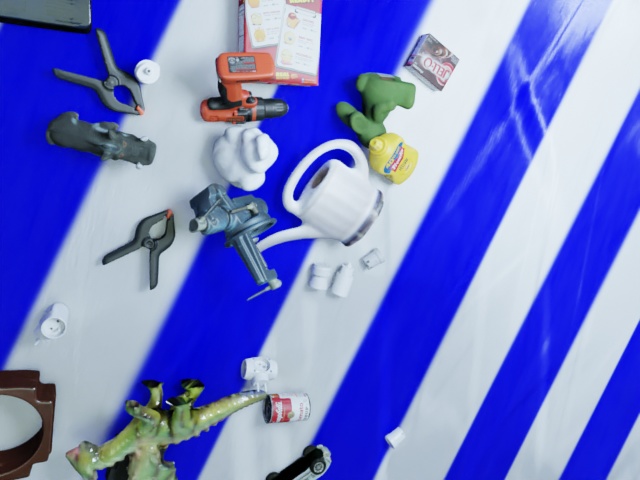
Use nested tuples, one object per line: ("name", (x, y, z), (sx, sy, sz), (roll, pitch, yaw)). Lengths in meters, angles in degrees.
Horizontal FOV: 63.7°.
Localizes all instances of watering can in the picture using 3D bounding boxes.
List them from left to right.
("watering can", (0.004, -0.059, 1.172), (0.223, 0.105, 0.345), (32, 100, -20))

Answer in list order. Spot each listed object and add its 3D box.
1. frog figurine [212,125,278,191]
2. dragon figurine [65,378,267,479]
("frog figurine", (-0.150, -0.165, 1.046), (0.123, 0.161, 0.135), (-14, 108, -17))
("dragon figurine", (-0.322, 0.440, 1.116), (0.409, 0.122, 0.242), (9, 92, -24))
